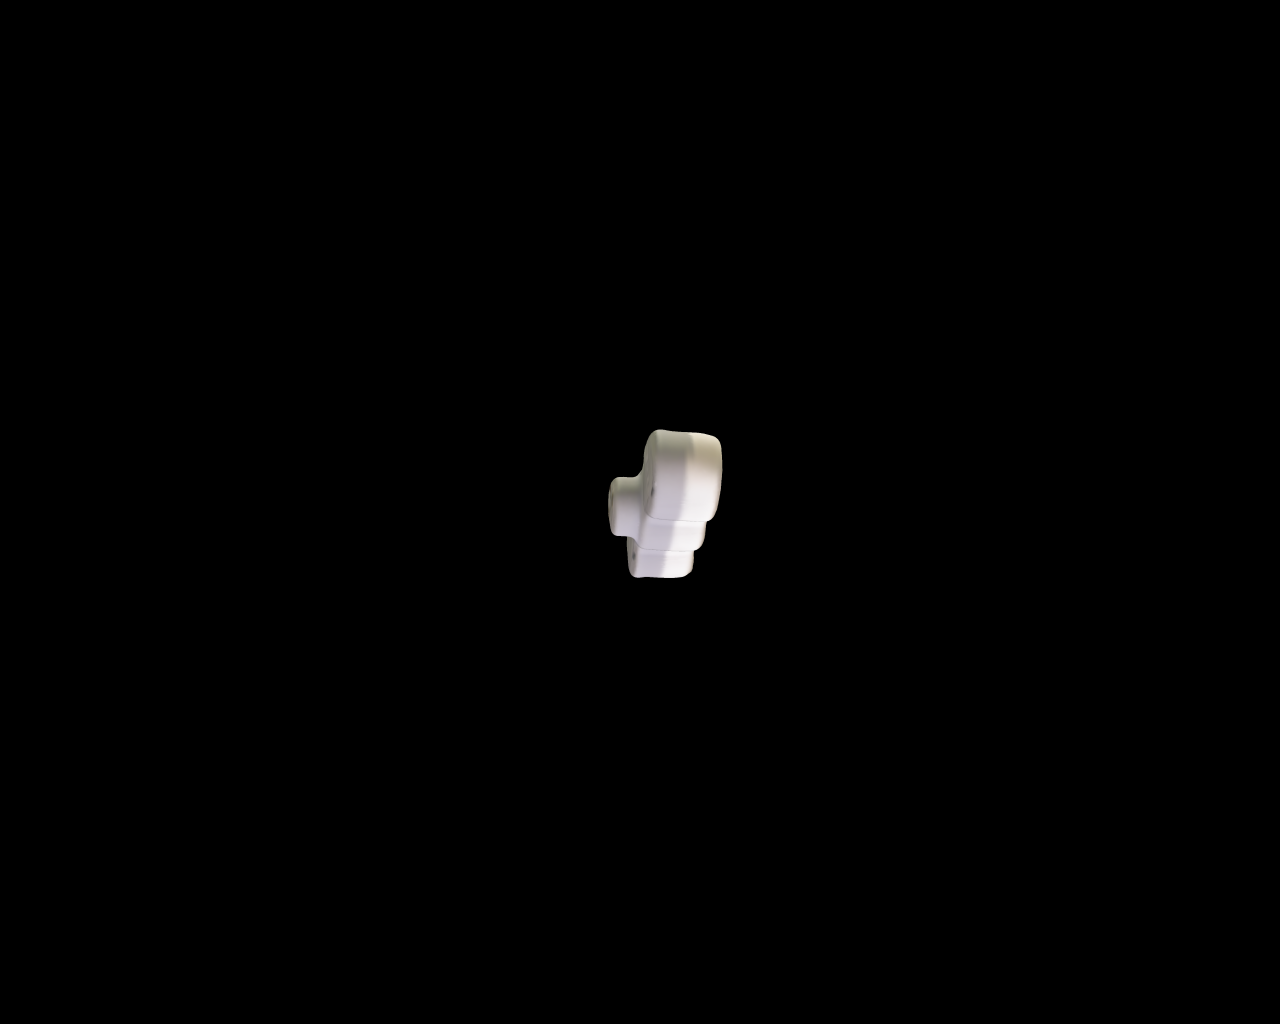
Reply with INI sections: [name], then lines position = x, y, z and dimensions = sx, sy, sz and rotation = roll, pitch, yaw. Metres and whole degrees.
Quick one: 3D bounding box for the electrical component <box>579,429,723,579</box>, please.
[electrical component]
position = 0.001, -0.003, 0.650
dimensions = 0.074, 0.052, 0.138
rotation = 3, -26, -7
